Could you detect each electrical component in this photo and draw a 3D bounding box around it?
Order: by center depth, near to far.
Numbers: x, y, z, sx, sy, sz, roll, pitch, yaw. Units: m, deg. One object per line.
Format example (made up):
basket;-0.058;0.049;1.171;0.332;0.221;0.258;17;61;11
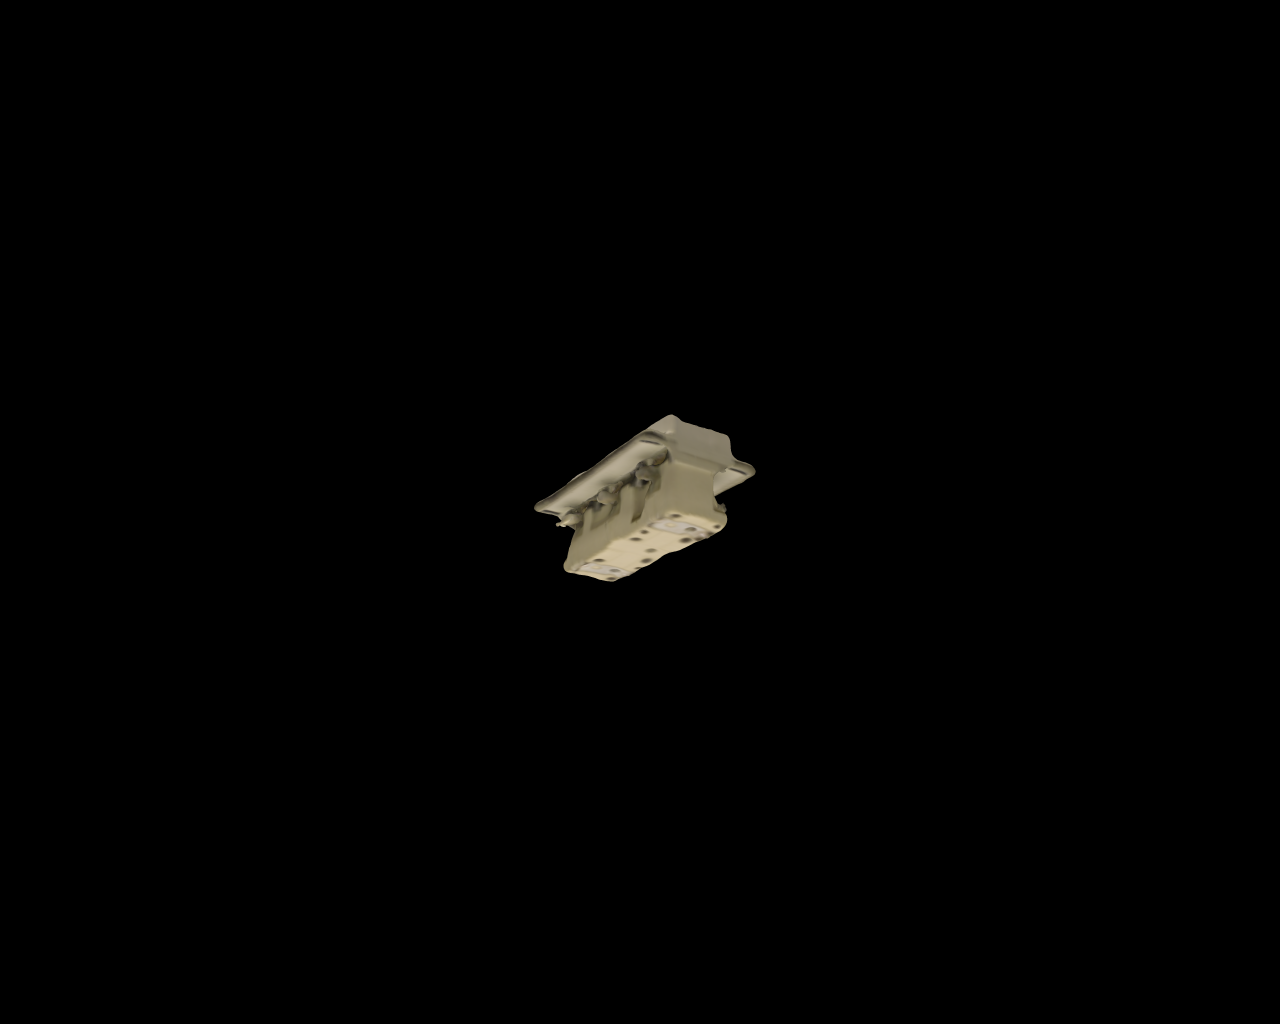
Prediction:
electrical component;0.001;-0.003;0.650;0.079;0.063;0.121;17;-29;-32
